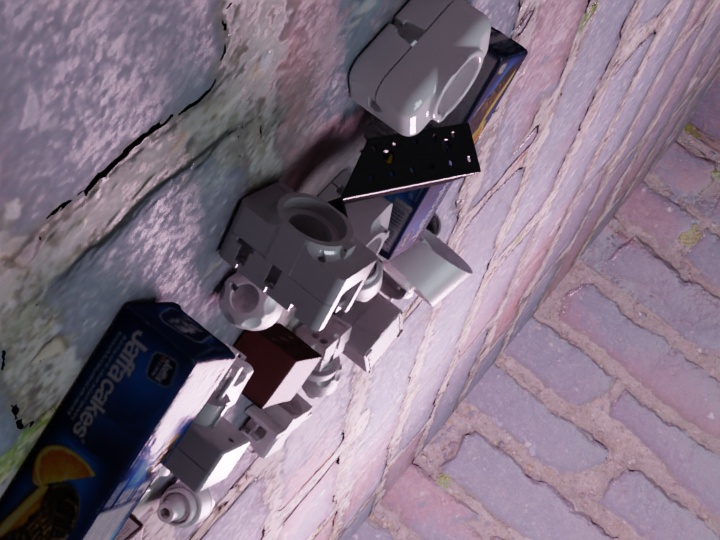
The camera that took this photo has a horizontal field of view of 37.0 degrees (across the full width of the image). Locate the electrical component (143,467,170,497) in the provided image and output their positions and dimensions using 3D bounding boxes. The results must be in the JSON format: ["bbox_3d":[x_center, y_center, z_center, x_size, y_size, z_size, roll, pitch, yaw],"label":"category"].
[{"bbox_3d":[-0.170,0.146,0.795,0.055,0.048,0.066,-46,167,6],"label":"electrical component"}]

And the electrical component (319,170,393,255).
[{"bbox_3d":[-0.019,-0.023,0.843,0.089,0.056,0.050,-47,166,-22],"label":"electrical component"}]

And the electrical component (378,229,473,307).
[{"bbox_3d":[0.056,-0.013,1.035,0.064,0.099,0.099,-46,167,-2],"label":"electrical component"}]

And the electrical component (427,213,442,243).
[{"bbox_3d":[0.062,-0.039,1.113,0.040,0.040,0.046,-49,172,-15],"label":"electrical component"}]

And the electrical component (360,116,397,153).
[{"bbox_3d":[0.028,-0.115,0.797,0.078,0.040,0.040,-53,167,4],"label":"electrical component"}]

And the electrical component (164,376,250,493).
[{"bbox_3d":[-0.118,0.100,0.768,0.075,0.083,0.047,-56,166,14],"label":"electrical component"}]

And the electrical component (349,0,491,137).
[{"bbox_3d":[0.045,-0.143,0.742,0.095,0.059,0.053,-49,166,-13],"label":"electrical component"}]

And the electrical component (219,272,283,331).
[{"bbox_3d":[-0.077,0.024,0.796,0.043,0.043,0.062,-53,168,0],"label":"electrical component"}]

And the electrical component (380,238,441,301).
[{"bbox_3d":[0.049,0.004,1.167,0.077,0.044,0.079,-42,163,-39],"label":"electrical component"}]

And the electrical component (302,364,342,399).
[{"bbox_3d":[-0.045,0.116,1.144,0.043,0.043,0.062,-44,166,-34],"label":"electrical component"}]

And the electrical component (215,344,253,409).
[{"bbox_3d":[-0.118,0.090,0.830,0.081,0.042,0.064,-58,167,24],"label":"electrical component"}]

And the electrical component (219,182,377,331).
[{"bbox_3d":[-0.040,-0.013,0.722,0.050,0.089,0.055,-34,158,-53],"label":"electrical component"}]

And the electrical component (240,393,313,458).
[{"bbox_3d":[-0.089,0.155,1.101,0.063,0.042,0.081,-54,167,21],"label":"electrical component"}]

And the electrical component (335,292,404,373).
[{"bbox_3d":[0.004,0.061,1.126,0.061,0.061,0.096,-50,166,-12],"label":"electrical component"}]

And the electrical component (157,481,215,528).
[{"bbox_3d":[-0.166,0.219,1.001,0.043,0.043,0.062,-56,165,12],"label":"electrical component"}]

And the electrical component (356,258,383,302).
[{"bbox_3d":[0.000,0.000,0.995,0.043,0.043,0.062,-47,165,-22],"label":"electrical component"}]

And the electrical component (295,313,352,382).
[{"bbox_3d":[-0.040,0.076,1.056,0.066,0.048,0.055,-40,154,-44],"label":"electrical component"}]
